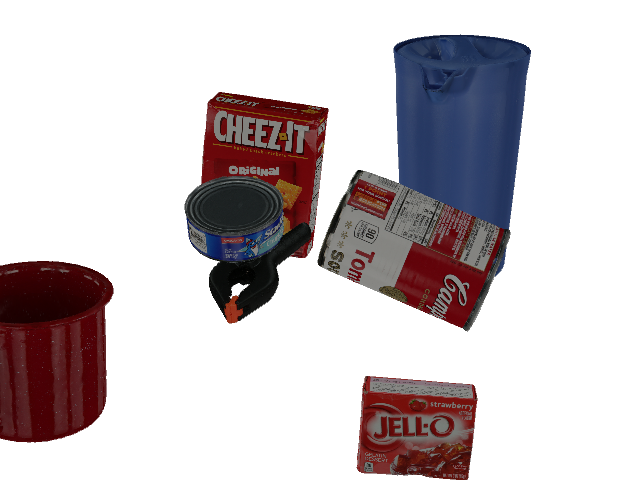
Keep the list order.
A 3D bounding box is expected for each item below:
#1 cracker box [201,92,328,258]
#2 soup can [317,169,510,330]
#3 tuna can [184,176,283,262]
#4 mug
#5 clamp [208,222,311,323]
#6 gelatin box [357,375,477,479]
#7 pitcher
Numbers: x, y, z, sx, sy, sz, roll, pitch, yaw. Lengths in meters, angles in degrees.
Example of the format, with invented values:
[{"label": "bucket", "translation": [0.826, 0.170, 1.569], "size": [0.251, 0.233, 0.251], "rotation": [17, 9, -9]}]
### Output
[{"label": "cracker box", "translation": [-0.084, -0.091, 1.524], "size": [0.164, 0.214, 0.072], "rotation": [9, 21, 7]}, {"label": "soup can", "translation": [0.057, 0.005, 0.661], "size": [0.102, 0.068, 0.068], "rotation": [23, 2, 6]}, {"label": "tuna can", "translation": [-0.074, -0.019, 0.931], "size": [0.086, 0.034, 0.086], "rotation": [-1, 38, 0]}, {"label": "mug", "translation": [-0.176, 0.071, 0.632], "size": [0.093, 0.081, 0.117], "rotation": [12, 24, 22]}, {"label": "clamp", "translation": [-0.072, 0.028, 1.231], "size": [0.120, 0.039, 0.171], "rotation": [-5, 41, 6]}, {"label": "gelatin box", "translation": [0.075, 0.148, 0.839], "size": [0.089, 0.073, 0.030], "rotation": [4, 20, 3]}, {"label": "pitcher", "translation": [0.144, -0.086, 1.094], "size": [0.149, 0.243, 0.145], "rotation": [-9, 25, -19]}]
